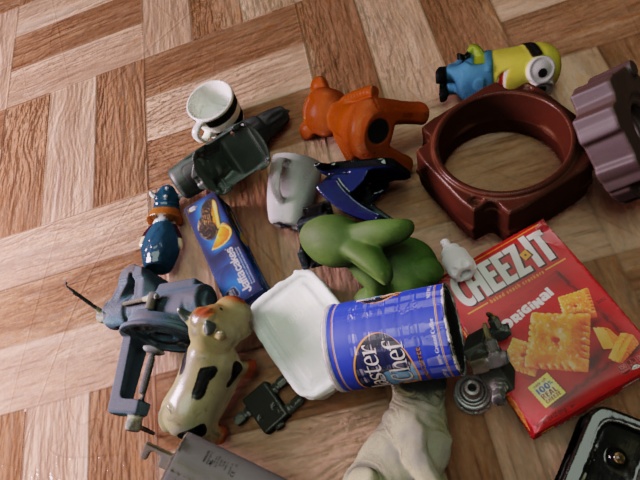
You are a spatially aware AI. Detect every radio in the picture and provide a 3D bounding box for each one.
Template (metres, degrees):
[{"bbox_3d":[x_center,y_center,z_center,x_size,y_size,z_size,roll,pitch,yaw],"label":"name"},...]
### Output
[{"bbox_3d":[0.302,0.297,0.551,0.131,0.073,0.229,24,74,25],"label":"radio"}]

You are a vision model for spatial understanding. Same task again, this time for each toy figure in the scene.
[{"bbox_3d":[-0.258,-0.020,0.881,0.058,0.064,0.154,-35,46,43],"label":"toy figure"},{"bbox_3d":[0.272,-0.257,0.821,0.180,0.082,0.089,0,68,19],"label":"toy figure"}]

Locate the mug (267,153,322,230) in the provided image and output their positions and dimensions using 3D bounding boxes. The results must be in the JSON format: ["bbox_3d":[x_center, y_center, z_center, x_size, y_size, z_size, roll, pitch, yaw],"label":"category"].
[{"bbox_3d":[-0.045,-0.074,0.819,0.081,0.109,0.107,6,82,14],"label":"mug"}]

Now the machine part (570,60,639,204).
[{"bbox_3d":[0.390,-0.135,0.677,0.056,0.179,0.179,-23,52,51],"label":"machine part"}]

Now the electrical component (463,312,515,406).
[{"bbox_3d":[0.188,0.123,0.581,0.045,0.102,0.078,-37,81,23],"label":"electrical component"}]

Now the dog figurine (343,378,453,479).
[{"bbox_3d":[0.085,0.235,0.645,0.172,0.121,0.191,-14,49,5],"label":"dog figurine"}]

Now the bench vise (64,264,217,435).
[{"bbox_3d":[-0.256,0.148,0.768,0.224,0.128,0.240,-4,60,17],"label":"bench vise"}]

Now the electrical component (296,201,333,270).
[{"bbox_3d":[-0.002,-0.002,0.754,0.048,0.074,0.119,-15,17,10],"label":"electrical component"}]

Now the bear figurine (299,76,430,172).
[{"bbox_3d":[0.056,-0.184,0.848,0.196,0.132,0.120,38,117,57],"label":"bear figurine"}]

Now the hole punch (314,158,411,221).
[{"bbox_3d":[0.061,-0.064,0.770,0.116,0.142,0.092,3,89,27],"label":"hole punch"}]

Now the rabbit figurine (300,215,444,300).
[{"bbox_3d":[0.057,0.027,0.677,0.170,0.159,0.121,25,77,-17],"label":"rabbit figurine"}]

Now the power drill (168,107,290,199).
[{"bbox_3d":[-0.132,-0.144,0.837,0.232,0.085,0.207,-33,23,-4],"label":"power drill"}]

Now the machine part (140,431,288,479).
[{"bbox_3d":[-0.100,0.298,0.637,0.243,0.079,0.079,27,74,1],"label":"machine part"}]

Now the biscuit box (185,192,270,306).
[{"bbox_3d":[-0.140,0.022,0.824,0.063,0.059,0.203,-31,61,1],"label":"biscuit box"}]

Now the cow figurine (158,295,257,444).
[{"bbox_3d":[-0.148,0.163,0.704,0.086,0.127,0.195,19,82,36],"label":"cow figurine"}]

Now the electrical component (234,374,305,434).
[{"bbox_3d":[-0.070,0.228,0.726,0.094,0.021,0.063,-39,61,-4],"label":"electrical component"}]

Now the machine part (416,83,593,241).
[{"bbox_3d":[0.252,-0.113,0.744,0.201,0.087,0.202,-31,57,-3],"label":"machine part"}]
